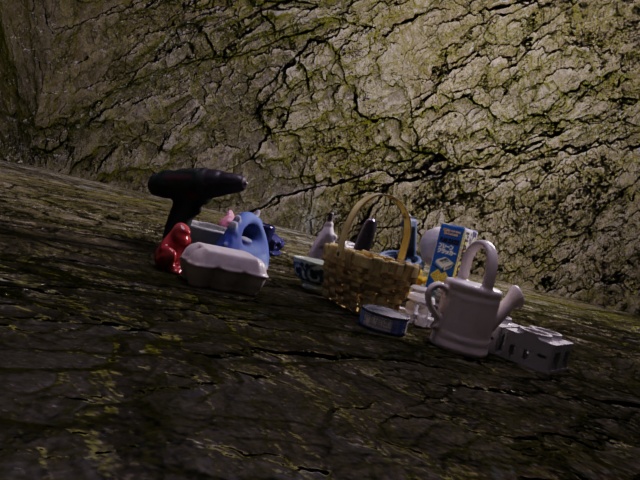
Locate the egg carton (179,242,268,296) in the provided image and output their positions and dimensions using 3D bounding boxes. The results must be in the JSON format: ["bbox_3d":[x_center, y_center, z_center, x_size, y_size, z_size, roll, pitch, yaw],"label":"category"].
[{"bbox_3d":[-0.173,0.051,1.026,0.151,0.069,0.107,12,4,-27],"label":"egg carton"}]

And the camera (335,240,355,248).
[{"bbox_3d":[0.096,0.057,1.713,0.142,0.101,0.137,16,4,36],"label":"camera"}]

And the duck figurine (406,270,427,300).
[{"bbox_3d":[0.238,0.112,1.510,0.105,0.086,0.077,12,4,-20],"label":"duck figurine"}]

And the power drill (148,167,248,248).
[{"bbox_3d":[-0.276,-0.059,1.240,0.229,0.208,0.076,15,4,18],"label":"power drill"}]

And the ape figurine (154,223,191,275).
[{"bbox_3d":[-0.269,0.013,1.075,0.075,0.092,0.078,16,4,38],"label":"ape figurine"}]

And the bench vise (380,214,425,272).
[{"bbox_3d":[0.237,0.036,1.623,0.121,0.220,0.208,15,4,17],"label":"bench vise"}]

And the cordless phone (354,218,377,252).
[{"bbox_3d":[0.085,0.032,1.385,0.094,0.185,0.148,15,4,18],"label":"cordless phone"}]

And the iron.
[{"bbox_3d":[-0.172,0.002,1.221,0.118,0.141,0.258,14,4,6],"label":"iron"}]

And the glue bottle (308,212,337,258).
[{"bbox_3d":[0.015,0.006,1.621,0.078,0.173,0.037,13,4,-16],"label":"glue bottle"}]

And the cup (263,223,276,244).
[{"bbox_3d":[-0.191,-0.007,1.671,0.092,0.095,0.117,11,5,-38],"label":"cup"}]

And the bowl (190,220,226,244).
[{"bbox_3d":[-0.278,0.000,1.380,0.167,0.075,0.167,14,4,-1],"label":"bowl"}]

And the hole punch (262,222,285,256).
[{"bbox_3d":[-0.161,-0.004,1.772,0.101,0.091,0.109,14,4,10],"label":"hole punch"}]

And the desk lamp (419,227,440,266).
[{"bbox_3d":[0.366,0.069,1.645,0.118,0.213,0.203,13,4,-18],"label":"desk lamp"}]

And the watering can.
[{"bbox_3d":[0.267,0.096,0.991,0.173,0.194,0.100,11,4,-37],"label":"watering can"}]

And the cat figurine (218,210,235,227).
[{"bbox_3d":[-0.235,-0.020,1.517,0.067,0.118,0.128,15,4,14],"label":"cat figurine"}]
